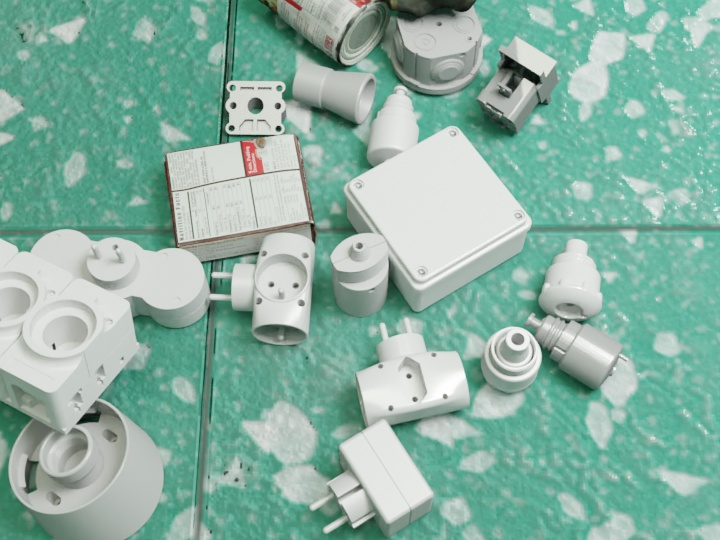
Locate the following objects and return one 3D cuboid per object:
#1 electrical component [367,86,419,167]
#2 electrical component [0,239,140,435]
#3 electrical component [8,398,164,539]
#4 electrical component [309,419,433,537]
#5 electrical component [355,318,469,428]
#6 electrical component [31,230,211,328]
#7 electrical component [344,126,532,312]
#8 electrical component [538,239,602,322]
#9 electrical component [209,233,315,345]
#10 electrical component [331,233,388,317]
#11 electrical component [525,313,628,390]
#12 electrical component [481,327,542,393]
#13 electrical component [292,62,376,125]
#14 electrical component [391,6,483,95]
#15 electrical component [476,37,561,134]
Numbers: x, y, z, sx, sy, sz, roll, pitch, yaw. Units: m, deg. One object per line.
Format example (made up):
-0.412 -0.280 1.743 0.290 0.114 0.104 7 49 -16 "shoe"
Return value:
0.029 -0.118 0.897 0.040 0.040 0.078 7 64 4 "electrical component"
-0.249 0.038 0.773 0.150 0.061 0.089 24 53 16 "electrical component"
-0.198 0.143 0.774 0.099 0.064 0.099 -7 55 9 "electrical component"
0.002 0.157 0.760 0.077 0.047 0.065 -29 67 -13 "electrical component"
0.034 0.073 0.803 0.077 0.043 0.079 -12 64 -5 "electrical component"
-0.187 0.000 0.824 0.138 0.073 0.052 10 65 5 "electrical component"
0.060 -0.041 0.851 0.109 0.056 0.108 -30 67 -13 "electrical component"
0.165 0.006 0.834 0.048 0.048 0.062 10 58 6 "electrical component"
-0.077 0.014 0.832 0.079 0.044 0.077 2 64 2 "electrical component"
0.000 0.000 0.818 0.043 0.081 0.043 0 64 1 "electrical component"
0.161 0.057 0.810 0.078 0.040 0.040 32 69 15 "electrical component"
0.113 0.063 0.796 0.043 0.062 0.043 0 64 1 "electrical component"
-0.024 -0.153 0.915 0.065 0.044 0.044 17 66 14 "electrical component"
0.067 -0.196 0.928 0.080 0.051 0.080 0 64 1 "electrical component"
0.131 -0.152 0.897 0.042 0.081 0.063 37 92 17 "electrical component"
